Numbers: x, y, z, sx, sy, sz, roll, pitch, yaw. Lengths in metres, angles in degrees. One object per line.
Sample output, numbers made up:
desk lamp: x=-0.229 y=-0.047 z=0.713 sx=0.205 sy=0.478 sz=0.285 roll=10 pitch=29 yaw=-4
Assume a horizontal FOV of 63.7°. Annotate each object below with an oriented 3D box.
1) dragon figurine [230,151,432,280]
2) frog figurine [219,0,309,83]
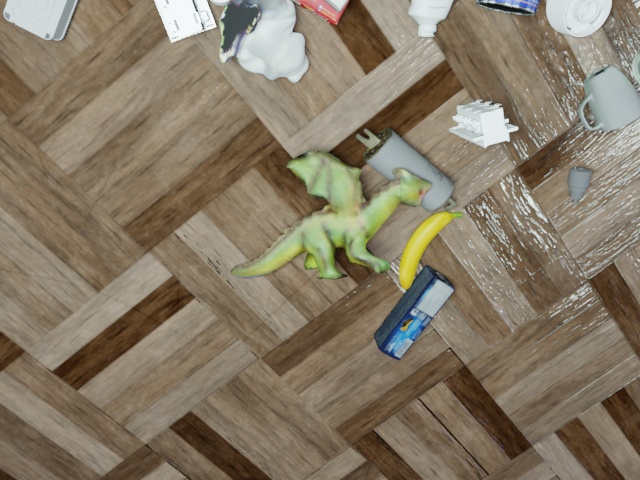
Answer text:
dragon figurine: x=0.003 y=-0.048 z=0.956 sx=0.410 sy=0.240 sz=0.124 roll=-6 pitch=16 yaw=10
frog figurine: x=-0.081 y=-0.336 z=0.856 sx=0.159 sy=0.135 sz=0.125 roll=2 pitch=42 yaw=-46
